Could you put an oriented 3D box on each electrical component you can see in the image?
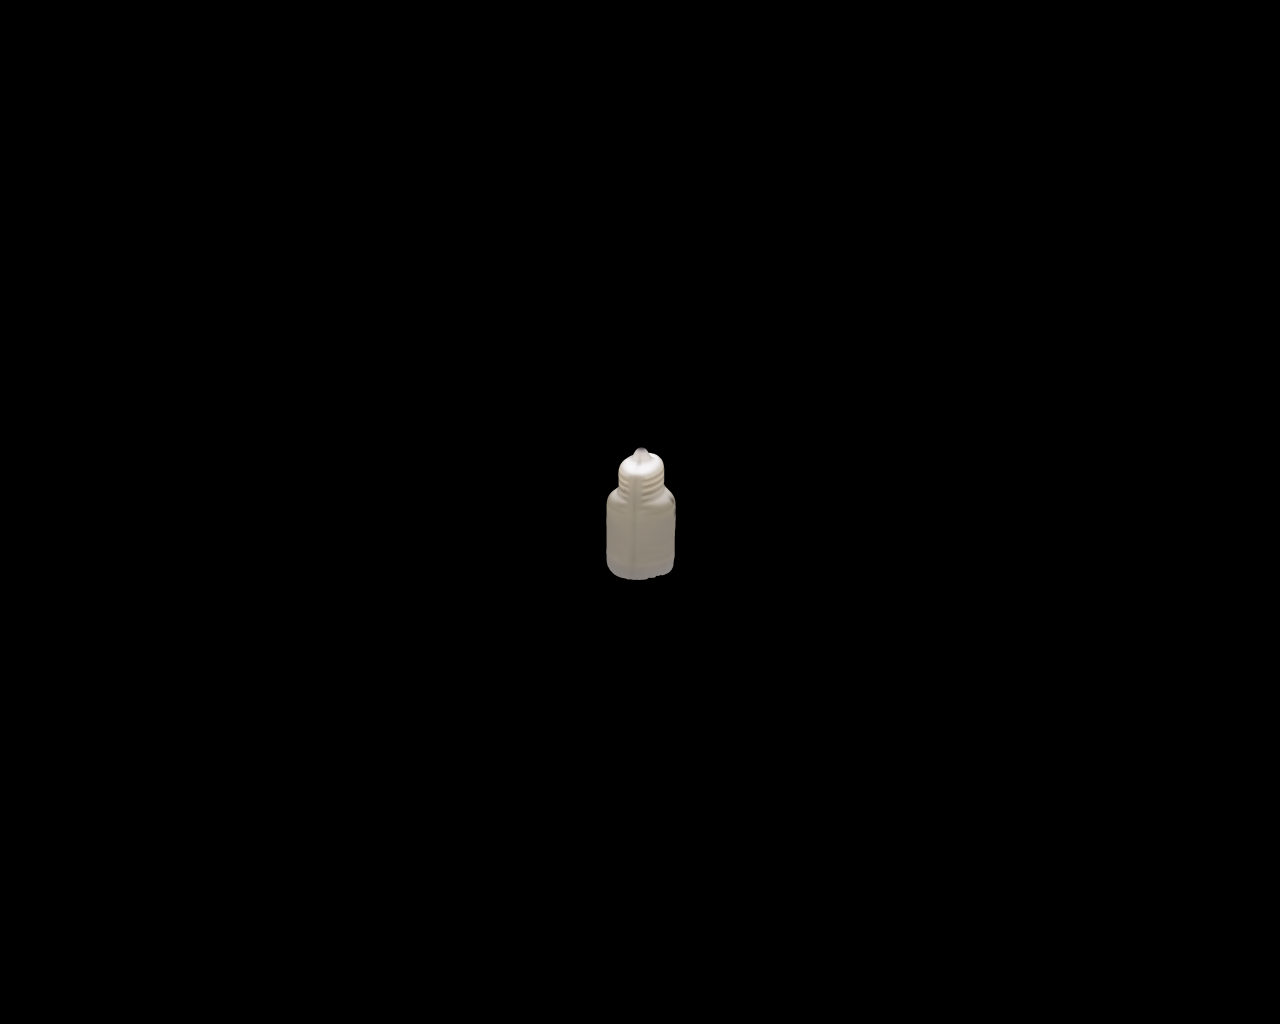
[{"bbox_3d":[0.001,-0.003,0.650,0.043,0.080,0.043,0,23,0],"label":"electrical component"}]
